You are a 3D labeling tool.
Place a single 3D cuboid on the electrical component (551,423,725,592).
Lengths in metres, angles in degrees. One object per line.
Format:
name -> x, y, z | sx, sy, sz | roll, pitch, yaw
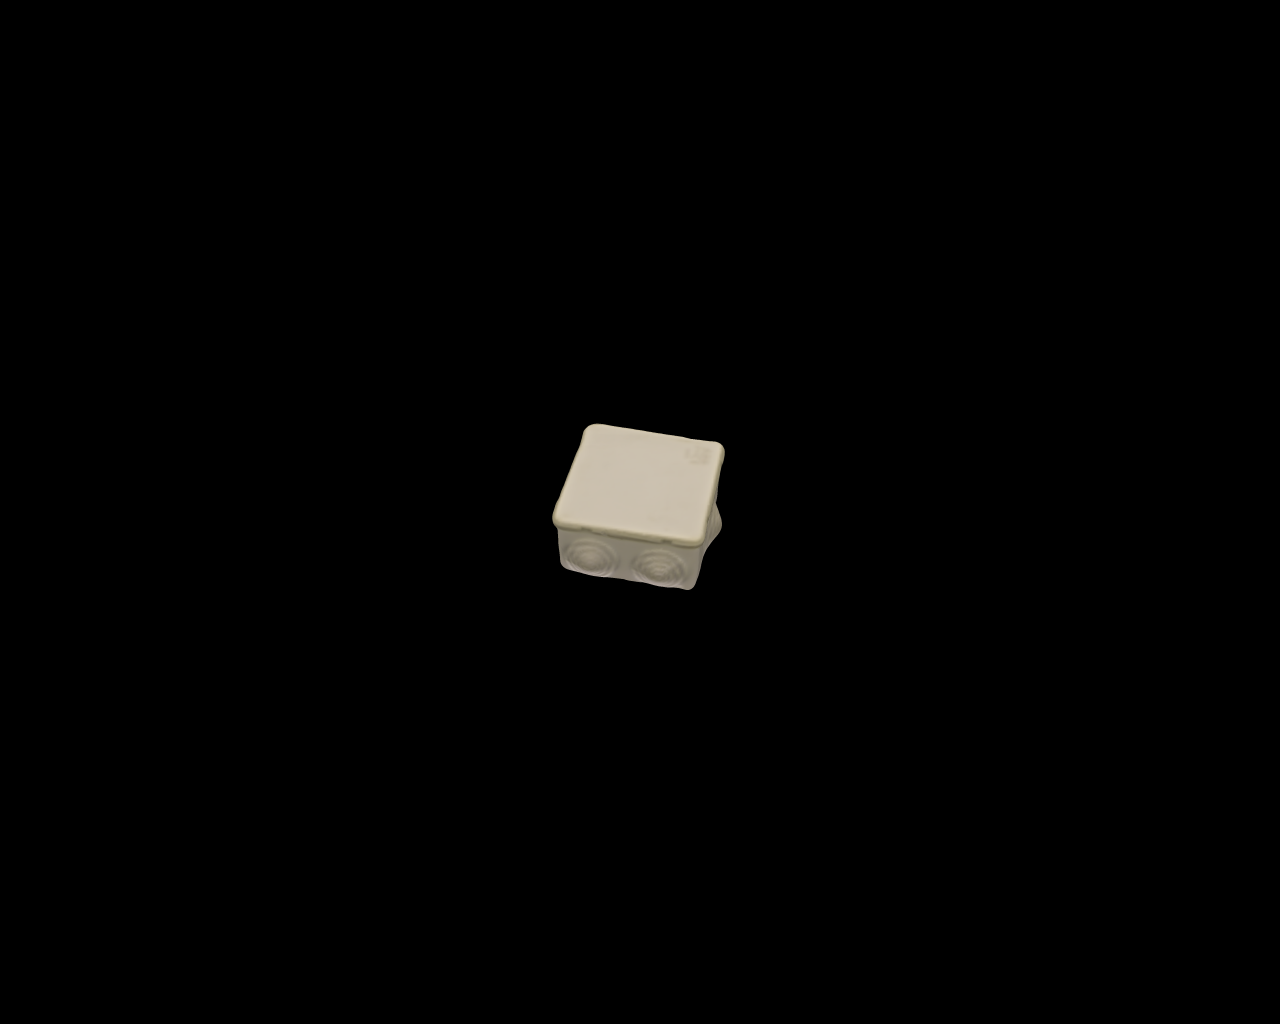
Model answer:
electrical component -> 0.001, -0.003, 0.650 | 0.100, 0.100, 0.048 | 9, -43, 8
